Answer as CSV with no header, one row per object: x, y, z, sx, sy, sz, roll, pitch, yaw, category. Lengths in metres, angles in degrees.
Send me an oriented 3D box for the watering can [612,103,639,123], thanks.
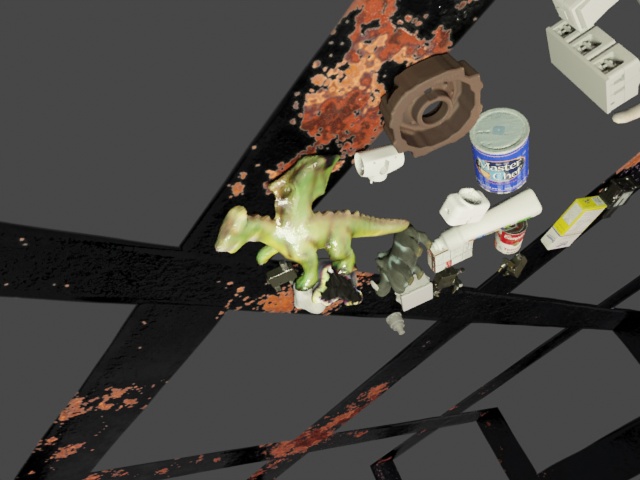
0.779,-0.326,1.057,0.349,0.106,0.219,-10,142,-23,watering can

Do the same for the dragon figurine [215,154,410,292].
0.003,-0.047,0.928,0.413,0.124,0.237,-22,138,-23,dragon figurine

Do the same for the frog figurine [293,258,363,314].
0.003,0.100,1.135,0.138,0.122,0.158,-18,-178,-26,frog figurine
